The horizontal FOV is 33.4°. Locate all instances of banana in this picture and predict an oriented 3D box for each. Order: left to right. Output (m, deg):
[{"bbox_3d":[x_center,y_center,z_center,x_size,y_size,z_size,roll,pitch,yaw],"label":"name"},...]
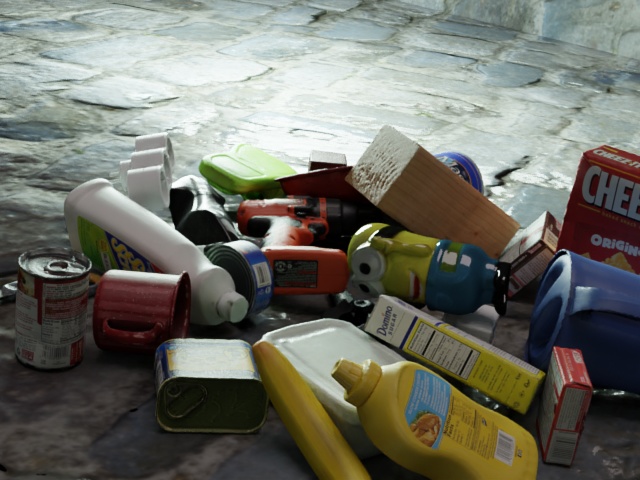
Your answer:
[{"bbox_3d":[0.000,0.167,0.914,0.037,0.069,0.198,-26,51,-17],"label":"banana"}]

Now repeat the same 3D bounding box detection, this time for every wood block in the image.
[{"bbox_3d":[0.144,-0.047,1.343,0.205,0.090,0.091,33,6,-34],"label":"wood block"}]

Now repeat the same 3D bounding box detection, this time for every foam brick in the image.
[{"bbox_3d":[0.007,-0.083,1.520,0.053,0.078,0.051,7,24,-4],"label":"foam brick"}]

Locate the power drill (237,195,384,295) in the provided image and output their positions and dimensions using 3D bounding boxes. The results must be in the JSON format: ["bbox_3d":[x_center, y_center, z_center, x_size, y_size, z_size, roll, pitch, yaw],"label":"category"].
[{"bbox_3d":[-0.008,0.002,1.271,0.184,0.057,0.187,-1,23,-2],"label":"power drill"}]

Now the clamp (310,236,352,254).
[{"bbox_3d":[0.061,0.006,1.379,0.210,0.036,0.164,17,24,29],"label":"clamp"}]

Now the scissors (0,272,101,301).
[{"bbox_3d":[-0.310,0.058,1.144,0.096,0.016,0.201,16,24,18],"label":"scissors"}]

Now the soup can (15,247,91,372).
[{"bbox_3d":[-0.258,0.067,1.029,0.068,0.102,0.068,8,22,-3],"label":"soup can"}]

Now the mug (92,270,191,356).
[{"bbox_3d":[-0.178,0.077,1.053,0.081,0.093,0.117,5,19,4],"label":"mug"}]

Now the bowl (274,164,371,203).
[{"bbox_3d":[0.023,-0.066,1.405,0.162,0.055,0.162,-9,2,0],"label":"bowl"}]

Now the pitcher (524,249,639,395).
[{"bbox_3d":[0.348,0.102,1.113,0.243,0.145,0.149,15,29,-2],"label":"pitcher"}]

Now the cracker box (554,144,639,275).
[{"bbox_3d":[0.359,0.018,1.228,0.164,0.214,0.071,24,27,32],"label":"cracker box"}]

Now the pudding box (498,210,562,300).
[{"bbox_3d":[0.265,0.018,1.356,0.039,0.090,0.113,45,25,-2],"label":"pudding box"}]

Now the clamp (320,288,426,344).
[{"bbox_3d":[0.038,0.082,1.190,0.120,0.039,0.171,4,18,27],"label":"clamp"}]

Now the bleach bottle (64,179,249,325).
[{"bbox_3d":[-0.176,0.021,1.169,0.251,0.102,0.068,26,43,35],"label":"bleach bottle"}]

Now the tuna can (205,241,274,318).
[{"bbox_3d":[-0.090,0.044,1.168,0.086,0.086,0.033,26,27,36],"label":"tuna can"}]

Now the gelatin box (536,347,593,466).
[{"bbox_3d":[0.231,0.157,1.013,0.030,0.089,0.073,9,22,1],"label":"gelatin box"}]

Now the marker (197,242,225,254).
[{"bbox_3d":[-0.157,0.018,1.231,0.121,0.020,0.020,-8,13,28],"label":"marker"}]

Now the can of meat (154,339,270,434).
[{"bbox_3d":[-0.104,0.133,0.990,0.102,0.057,0.084,3,21,-14],"label":"can of meat"}]

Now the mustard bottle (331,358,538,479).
[{"bbox_3d":[0.093,0.157,0.903,0.191,0.058,0.096,33,39,-9],"label":"mustard bottle"}]

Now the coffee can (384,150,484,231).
[{"bbox_3d":[0.149,-0.066,1.497,0.103,0.103,0.140,26,28,35],"label":"coffee can"}]

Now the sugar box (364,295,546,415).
[{"bbox_3d":[0.136,0.113,1.068,0.176,0.048,0.093,25,2,15],"label":"sugar box"}]
